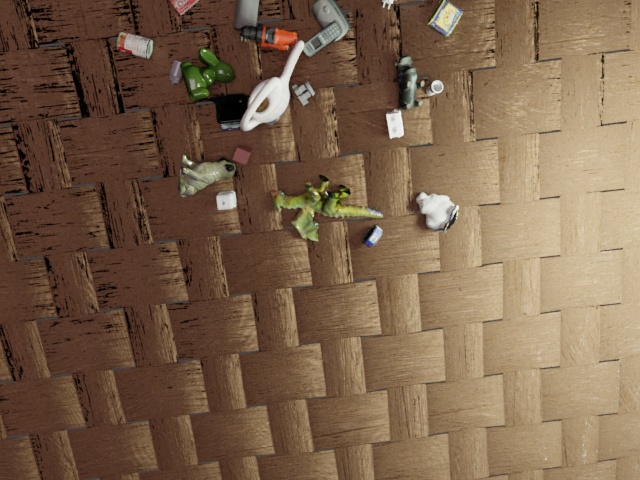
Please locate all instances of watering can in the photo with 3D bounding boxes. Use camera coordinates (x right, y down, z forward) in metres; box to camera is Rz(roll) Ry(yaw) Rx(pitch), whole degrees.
[{"bbox_3d":[-0.148,-0.506,1.742,0.104,0.225,0.346,39,99,1],"label":"watering can"}]

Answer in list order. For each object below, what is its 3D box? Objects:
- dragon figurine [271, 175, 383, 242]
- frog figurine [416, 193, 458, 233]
[{"bbox_3d":[0.006,-0.097,1.932,0.409,0.125,0.238,28,119,-8],"label":"dragon figurine"},{"bbox_3d":[0.435,-0.110,1.949,0.161,0.123,0.135,31,114,26],"label":"frog figurine"}]
